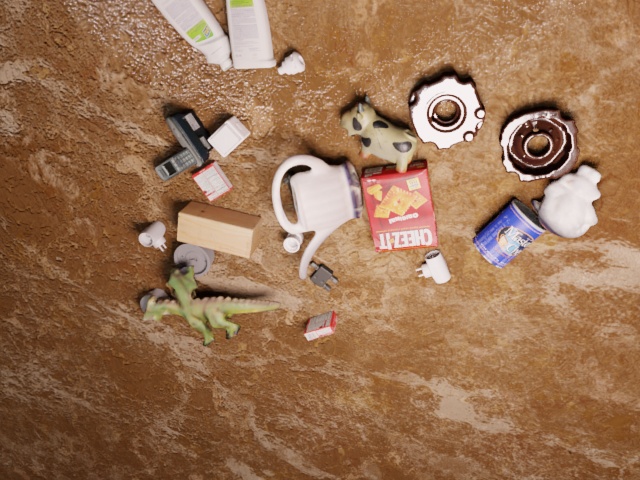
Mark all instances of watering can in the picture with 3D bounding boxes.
[{"bbox_3d":[0.004,-0.065,1.300,0.224,0.106,0.340,-15,121,-4],"label":"watering can"}]

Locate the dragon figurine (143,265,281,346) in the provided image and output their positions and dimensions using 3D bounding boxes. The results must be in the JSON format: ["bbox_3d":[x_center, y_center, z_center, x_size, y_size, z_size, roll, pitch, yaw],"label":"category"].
[{"bbox_3d":[-0.334,0.169,1.470,0.407,0.125,0.239,-24,120,22],"label":"dragon figurine"}]

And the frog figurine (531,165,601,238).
[{"bbox_3d":[0.583,-0.087,1.182,0.138,0.124,0.156,47,129,9],"label":"frog figurine"}]
